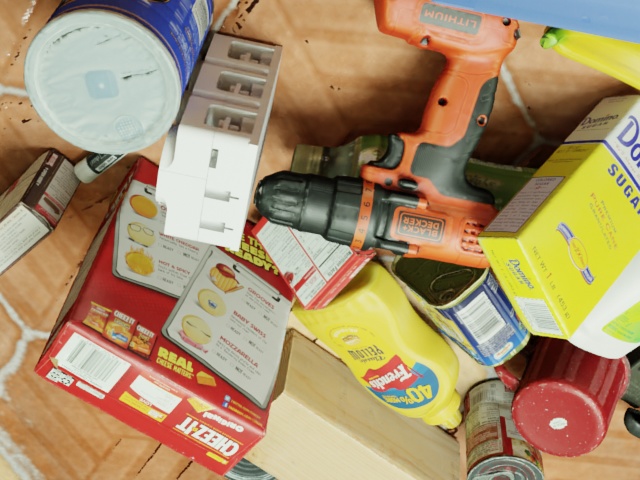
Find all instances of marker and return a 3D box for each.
[{"bbox_3d":[-0.150,-0.084,0.857,0.121,0.020,0.020,-32,116,25],"label":"marker"}]

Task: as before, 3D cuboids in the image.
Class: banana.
[{"bbox_3d":[0.232,-0.119,0.763,0.197,0.069,0.037,20,139,-17],"label":"banana"}]

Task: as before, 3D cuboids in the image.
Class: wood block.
[{"bbox_3d":[0.025,0.188,0.988,0.206,0.090,0.091,35,121,-17],"label":"wood block"}]

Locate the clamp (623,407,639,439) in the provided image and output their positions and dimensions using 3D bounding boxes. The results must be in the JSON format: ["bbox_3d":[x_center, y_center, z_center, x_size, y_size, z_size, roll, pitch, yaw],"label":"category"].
[{"bbox_3d":[0.366,0.199,0.985,0.164,0.036,0.210,-14,127,3],"label":"clamp"}]

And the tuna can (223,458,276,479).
[{"bbox_3d":[-0.068,0.198,1.039,0.086,0.033,0.086,3,125,4],"label":"tuna can"}]

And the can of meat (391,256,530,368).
[{"bbox_3d":[0.116,0.048,0.873,0.057,0.102,0.084,-40,119,-4],"label":"can of meat"}]

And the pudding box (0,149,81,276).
[{"bbox_3d":[-0.251,-0.013,0.875,0.114,0.090,0.039,-38,113,27],"label":"pudding box"}]

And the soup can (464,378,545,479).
[{"bbox_3d":[0.164,0.182,0.961,0.068,0.102,0.068,3,125,4],"label":"soup can"}]

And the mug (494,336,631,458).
[{"bbox_3d":[0.203,0.126,0.920,0.117,0.081,0.093,32,128,7],"label":"mug"}]

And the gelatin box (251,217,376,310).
[{"bbox_3d":[-0.006,0.001,0.866,0.073,0.030,0.089,-49,66,31],"label":"gelatin box"}]

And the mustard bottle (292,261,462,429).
[{"bbox_3d":[0.067,0.102,0.939,0.096,0.058,0.191,-18,124,39],"label":"mustard bottle"}]

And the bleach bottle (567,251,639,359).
[{"bbox_3d":[0.301,-0.003,0.830,0.251,0.068,0.102,-41,141,27],"label":"bleach bottle"}]

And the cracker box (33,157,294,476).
[{"bbox_3d":[-0.110,0.054,0.831,0.164,0.213,0.072,32,124,-16],"label":"cracker box"}]

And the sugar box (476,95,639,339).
[{"bbox_3d":[0.195,-0.020,0.774,0.048,0.176,0.093,5,133,54],"label":"sugar box"}]

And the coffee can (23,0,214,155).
[{"bbox_3d":[-0.135,-0.138,0.742,0.103,0.140,0.103,3,125,4],"label":"coffee can"}]

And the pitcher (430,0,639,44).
[{"bbox_3d":[0.186,-0.191,0.649,0.243,0.144,0.149,12,113,18],"label":"pitcher"}]

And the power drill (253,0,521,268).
[{"bbox_3d":[0.057,-0.082,0.764,0.184,0.057,0.188,11,97,-6],"label":"power drill"}]
